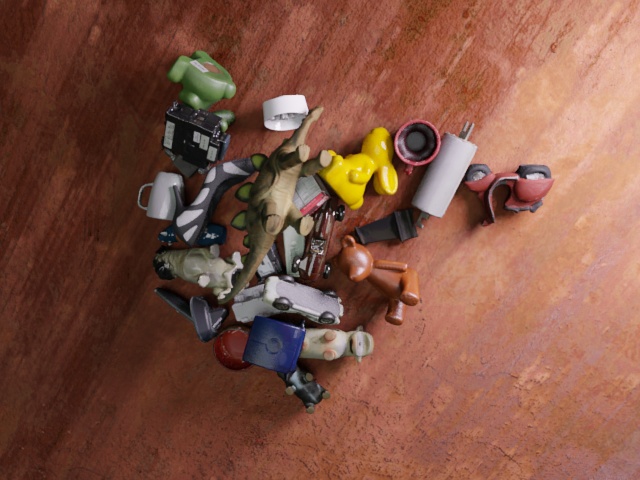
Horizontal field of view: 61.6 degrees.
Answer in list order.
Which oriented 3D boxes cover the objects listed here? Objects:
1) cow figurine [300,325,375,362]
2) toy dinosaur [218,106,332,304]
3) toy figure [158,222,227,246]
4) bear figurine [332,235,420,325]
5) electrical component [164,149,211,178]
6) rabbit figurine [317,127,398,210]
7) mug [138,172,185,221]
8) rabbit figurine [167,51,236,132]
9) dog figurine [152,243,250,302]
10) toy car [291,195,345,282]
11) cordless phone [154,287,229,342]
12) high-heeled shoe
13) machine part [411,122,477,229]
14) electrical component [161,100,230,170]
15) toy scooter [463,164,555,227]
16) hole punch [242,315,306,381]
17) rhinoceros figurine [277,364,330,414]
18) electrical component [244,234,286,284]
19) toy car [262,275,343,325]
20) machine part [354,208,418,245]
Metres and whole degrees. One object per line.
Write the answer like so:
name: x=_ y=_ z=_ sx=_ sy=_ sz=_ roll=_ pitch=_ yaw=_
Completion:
cow figurine: x=0.033 y=0.242 z=1.246 sx=0.195 sy=0.127 sz=0.085 roll=-3 pitch=82 yaw=23
toy dinosaur: x=-0.102 y=-0.065 z=1.118 sx=0.105 sy=0.199 sz=0.471 roll=23 pitch=90 yaw=-36
toy figure: x=-0.297 y=-0.013 z=1.247 sx=0.155 sy=0.058 sz=0.064 roll=3 pitch=125 yaw=3
bear figurine: x=0.118 y=0.082 z=1.188 sx=0.196 sy=0.132 sz=0.120 roll=23 pitch=134 yaw=-6
electrical component: x=-0.296 y=-0.184 z=1.214 sx=0.078 sy=0.045 sz=0.102 roll=-39 pitch=96 yaw=12
rabbit figurine: x=0.096 y=-0.156 z=1.143 sx=0.162 sy=0.122 sz=0.173 roll=43 pitch=90 yaw=-8
mug: x=-0.358 y=-0.103 z=1.229 sx=0.110 sy=0.081 sz=0.107 roll=12 pitch=94 yaw=11
rabbit figurine: x=-0.259 y=-0.297 z=1.167 sx=0.159 sy=0.121 sz=0.170 roll=32 pitch=123 yaw=-9
dog figurine: x=-0.280 y=0.073 z=1.263 sx=0.191 sy=0.121 sz=0.172 roll=3 pitch=147 yaw=40
toy car: x=-0.002 y=-0.004 z=1.202 sx=0.089 sy=0.053 sz=0.202 roll=15 pitch=97 yaw=-8
cordless phone: x=-0.311 y=0.155 z=1.247 sx=0.184 sy=0.146 sz=0.089 roll=33 pitch=77 yaw=3
high-heeled shoe: x=-0.214 y=-0.087 z=1.186 sx=0.249 sy=0.086 sz=0.145 roll=-20 pitch=89 yaw=0
machine part: x=0.263 y=-0.137 z=1.146 sx=0.079 sy=0.079 sz=0.243 roll=24 pitch=106 yaw=1
electrical component: x=-0.260 y=-0.216 z=1.129 sx=0.134 sy=0.058 sz=0.114 roll=24 pitch=140 yaw=-5
toy scooter: x=0.398 y=-0.094 z=1.141 sx=0.184 sy=0.075 sz=0.135 roll=1 pitch=103 yaw=10
hole punch: x=-0.102 y=0.231 z=1.196 sx=0.116 sy=0.092 sz=0.142 roll=13 pitch=82 yaw=24
rhinoceros figurine: x=-0.056 y=0.325 z=1.278 sx=0.073 sy=0.112 sz=0.190 roll=-42 pitch=108 yaw=-2
electrical component: x=-0.136 y=0.035 z=1.245 sx=0.075 sy=0.048 sz=0.119 roll=-26 pitch=98 yaw=12
toy car: x=-0.036 y=0.137 z=1.219 sx=0.201 sy=0.073 sz=0.056 roll=21 pitch=145 yaw=-23
machine part: x=0.147 y=-0.023 z=1.206 sx=0.139 sy=0.039 sz=0.084 roll=-12 pitch=107 yaw=7
